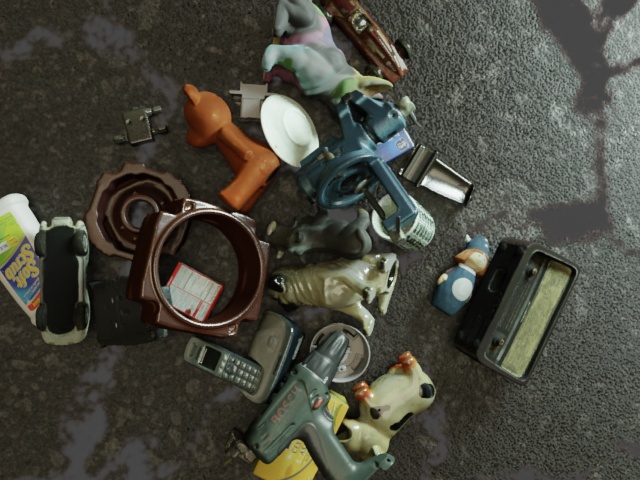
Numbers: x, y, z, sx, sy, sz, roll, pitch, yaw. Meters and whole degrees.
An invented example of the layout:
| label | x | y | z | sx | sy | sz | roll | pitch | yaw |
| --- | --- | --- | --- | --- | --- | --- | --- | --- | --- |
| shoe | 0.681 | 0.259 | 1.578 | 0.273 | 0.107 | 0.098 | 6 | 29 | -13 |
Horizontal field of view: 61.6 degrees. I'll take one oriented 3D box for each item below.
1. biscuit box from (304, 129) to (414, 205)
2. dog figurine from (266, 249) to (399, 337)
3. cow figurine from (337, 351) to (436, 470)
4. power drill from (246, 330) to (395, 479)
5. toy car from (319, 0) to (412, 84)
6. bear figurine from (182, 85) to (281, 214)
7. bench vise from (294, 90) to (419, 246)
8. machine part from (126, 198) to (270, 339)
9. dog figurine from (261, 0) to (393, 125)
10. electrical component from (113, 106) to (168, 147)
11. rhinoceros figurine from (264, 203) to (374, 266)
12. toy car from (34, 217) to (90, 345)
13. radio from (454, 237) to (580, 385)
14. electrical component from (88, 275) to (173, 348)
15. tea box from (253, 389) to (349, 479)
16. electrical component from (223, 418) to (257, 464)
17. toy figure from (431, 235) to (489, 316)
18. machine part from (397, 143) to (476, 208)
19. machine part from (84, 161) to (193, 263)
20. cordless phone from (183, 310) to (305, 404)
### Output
| label | x | y | z | sx | sy | sz | roll | pitch | yaw |
| --- | --- | --- | --- | --- | --- | --- | --- | --- | --- |
| biscuit box | 0.060 | -0.134 | 0.928 | 0.203 | 0.063 | 0.059 | -30 | 92 | -3 |
| dog figurine | 0.023 | 0.060 | 0.917 | 0.191 | 0.172 | 0.121 | 16 | 119 | 23 |
| cow figurine | 0.111 | 0.295 | 0.915 | 0.195 | 0.085 | 0.127 | -35 | 85 | -5 |
| power drill | 0.019 | 0.284 | 0.833 | 0.232 | 0.086 | 0.207 | -40 | 88 | -19 |
| toy car | 0.078 | -0.363 | 0.940 | 0.089 | 0.053 | 0.202 | -40 | 90 | -8 |
| bear figurine | -0.165 | -0.152 | 0.887 | 0.196 | 0.120 | 0.132 | 38 | 90 | -1 |
| bench vise | 0.082 | -0.103 | 0.821 | 0.224 | 0.128 | 0.241 | -32 | 64 | 4 |
| machine part | -0.186 | 0.047 | 0.846 | 0.201 | 0.087 | 0.201 | 18 | 74 | -31 |
| dog figurine | 0.017 | -0.301 | 0.910 | 0.219 | 0.108 | 0.191 | 15 | 85 | -8 |
| electrical component | -0.313 | -0.197 | 0.925 | 0.094 | 0.021 | 0.063 | -16 | 90 | -3 |
| rhinoceros figurine | -0.002 | -0.003 | 0.893 | 0.191 | 0.112 | 0.073 | 6 | 131 | 26 |
| toy car | -0.406 | 0.064 | 0.849 | 0.073 | 0.056 | 0.201 | -2 | 88 | -10 |
| radio | 0.334 | 0.116 | 0.918 | 0.131 | 0.073 | 0.229 | 28 | 86 | -23 |
| electrical component | -0.305 | 0.113 | 0.883 | 0.134 | 0.058 | 0.114 | -12 | 91 | 17 |
| tea box | -0.033 | 0.327 | 0.910 | 0.098 | 0.068 | 0.169 | 26 | 88 | -3 |
| electrical component | -0.122 | 0.333 | 0.888 | 0.045 | 0.102 | 0.078 | 35 | 82 | -9 |
| toy figure | 0.254 | 0.060 | 0.941 | 0.064 | 0.058 | 0.154 | 38 | 84 | -41 |
| machine part | 0.213 | -0.110 | 0.950 | 0.139 | 0.039 | 0.084 | 33 | 82 | -1 |
| machine part | -0.301 | -0.043 | 0.907 | 0.179 | 0.056 | 0.179 | 0 | 88 | -5 |
| cordless phone | -0.130 | 0.178 | 0.907 | 0.184 | 0.088 | 0.146 | 20 | 88 | 12 |
